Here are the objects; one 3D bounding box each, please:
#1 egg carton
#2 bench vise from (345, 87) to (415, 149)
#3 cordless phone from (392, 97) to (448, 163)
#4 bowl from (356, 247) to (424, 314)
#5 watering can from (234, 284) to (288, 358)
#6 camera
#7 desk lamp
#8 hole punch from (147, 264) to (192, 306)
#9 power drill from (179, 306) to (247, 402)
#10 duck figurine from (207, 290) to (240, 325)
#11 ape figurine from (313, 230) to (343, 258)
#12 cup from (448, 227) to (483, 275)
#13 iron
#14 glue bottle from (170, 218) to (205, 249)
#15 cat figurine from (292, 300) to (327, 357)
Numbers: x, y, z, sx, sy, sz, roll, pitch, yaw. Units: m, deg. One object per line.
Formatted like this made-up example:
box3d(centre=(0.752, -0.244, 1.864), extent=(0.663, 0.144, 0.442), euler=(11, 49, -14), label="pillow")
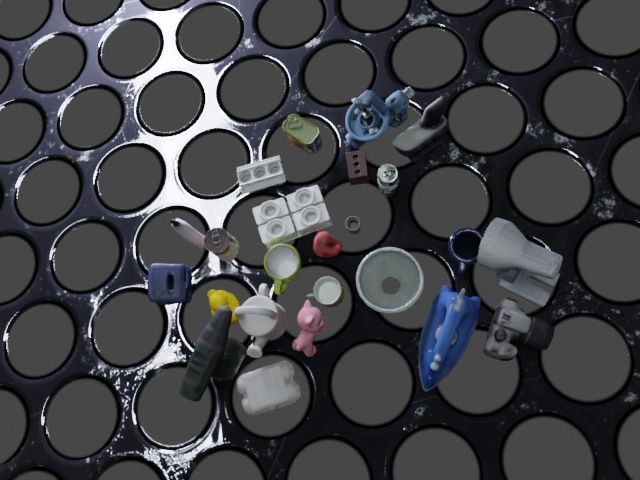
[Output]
box3d(centre=(-0.126, 0.366, 1.410), extent=(0.150, 0.069, 0.107), euler=(-20, 73, 3), label="egg carton")
box3d(centre=(0.144, -0.349, 1.485), extent=(0.121, 0.220, 0.207), euler=(37, 83, 16), label="bench vise")
box3d(centre=(0.258, -0.292, 1.470), extent=(0.147, 0.185, 0.094), euler=(-40, 72, -3), label="cordless phone")
box3d(centre=(0.175, 0.106, 1.432), extent=(0.167, 0.075, 0.167), euler=(-2, 74, 8), label="bowl")
box3d(centre=(-0.145, 0.195, 1.394), extent=(0.101, 0.194, 0.173), euler=(-19, 73, 3), label="watering can")
box3d(centre=(0.468, 0.221, 1.341), extent=(0.136, 0.101, 0.143), euler=(20, 79, 14), label="camera")
box3d(centre=(0.466, 0.050, 1.329), extent=(0.203, 0.214, 0.118), euler=(27, 80, 15), label="desk lamp")
box3d(centre=(-0.394, 0.114, 1.509), extent=(0.101, 0.091, 0.108), euler=(-7, 74, 7), label="hole punch")
box3d(centre=(-0.249, 0.276, 1.381), extent=(0.075, 0.208, 0.230), euler=(23, 79, 14), label="power drill")
box3d(centre=(-0.253, 0.170, 1.474), extent=(0.077, 0.086, 0.104), euler=(-39, 73, -3), label="duck figurine")
box3d(centre=(0.014, 0.005, 1.475), extent=(0.076, 0.092, 0.077), euler=(-26, 72, 1), label="ape figurine")
box3d(centre=(0.358, 0.037, 1.412), extent=(0.091, 0.095, 0.118), euler=(12, 77, 12), label="cup")
box3d(centre=(0.294, 0.232, 1.344), extent=(0.118, 0.141, 0.258), euler=(19, 79, 14), label="iron")
box3d(centre=(-0.353, -0.026, 1.498), extent=(0.078, 0.173, 0.037), euler=(35, 83, 16), label="glue bottle")
box3d(centre=(-0.030, 0.217, 1.410), extent=(0.067, 0.118, 0.128), euler=(20, 79, 14), label="cat figurine")
